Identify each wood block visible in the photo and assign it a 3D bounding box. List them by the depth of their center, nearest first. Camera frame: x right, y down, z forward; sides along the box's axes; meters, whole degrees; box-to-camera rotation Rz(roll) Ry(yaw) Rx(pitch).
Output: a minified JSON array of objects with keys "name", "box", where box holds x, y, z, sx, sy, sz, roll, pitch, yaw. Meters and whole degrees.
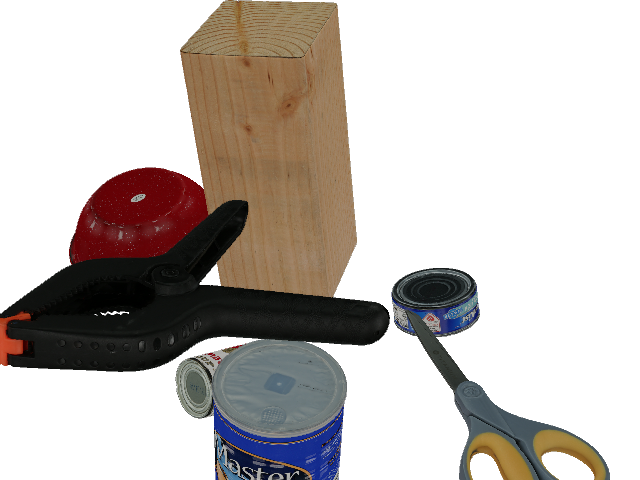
[{"name":"wood block","box":[-0.032,-0.062,0.790,0.090,0.206,0.090,6,36,17]}]

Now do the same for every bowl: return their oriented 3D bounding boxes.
[{"name":"bowl","box":[-0.171,-0.022,1.036,0.162,0.055,0.162,-5,41,4]}]

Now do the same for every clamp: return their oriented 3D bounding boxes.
[{"name":"clamp","box":[-0.088,0.028,0.618,0.209,0.036,0.165,-10,30,-28]}]

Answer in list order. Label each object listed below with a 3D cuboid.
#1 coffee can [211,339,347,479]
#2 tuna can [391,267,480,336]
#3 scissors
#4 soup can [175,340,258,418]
[{"name":"coffee can","box":[-0.034,0.163,0.847,0.103,0.140,0.103,2,36,-1]},{"name":"tuna can","box":[0.114,0.060,1.056,0.086,0.034,0.086,-8,25,3]},{"name":"scissors","box":[0.115,0.104,0.668,0.096,0.016,0.202,0,33,-5]},{"name":"soup can","box":[-0.101,0.153,1.179,0.102,0.068,0.069,-10,7,-44]}]
